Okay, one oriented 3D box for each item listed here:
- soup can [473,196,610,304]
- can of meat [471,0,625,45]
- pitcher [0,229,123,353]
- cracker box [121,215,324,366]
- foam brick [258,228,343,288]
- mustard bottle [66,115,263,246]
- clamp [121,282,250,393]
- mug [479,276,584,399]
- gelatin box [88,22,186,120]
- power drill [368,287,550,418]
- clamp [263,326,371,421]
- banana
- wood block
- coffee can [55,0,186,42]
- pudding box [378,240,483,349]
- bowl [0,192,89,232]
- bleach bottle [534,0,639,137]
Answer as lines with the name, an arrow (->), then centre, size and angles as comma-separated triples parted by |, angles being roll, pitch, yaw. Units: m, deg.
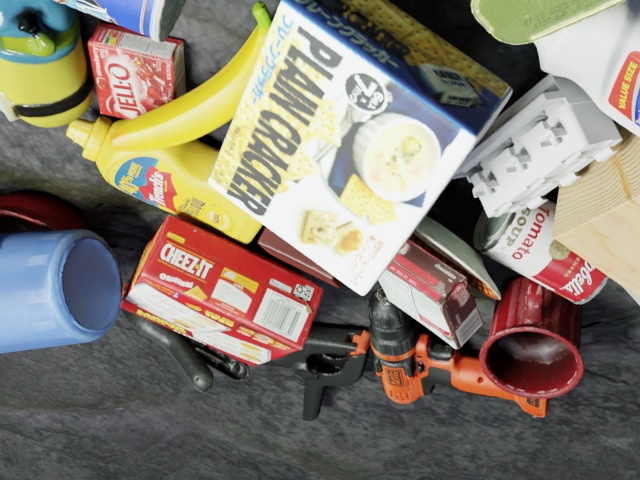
soup can -> 0.189, 0.002, 0.896 | 0.102, 0.068, 0.069 | 27, 145, -12
can of meat -> 0.145, -0.175, 0.652 | 0.102, 0.084, 0.057 | -19, 132, 42
pitcher -> -0.325, 0.047, 1.048 | 0.243, 0.149, 0.145 | -6, 95, 27
cracker box -> -0.104, 0.056, 1.061 | 0.164, 0.072, 0.214 | 26, 164, -10
foam brick -> -0.006, 0.001, 0.953 | 0.078, 0.053, 0.051 | 26, 174, 16
mustard bottle -> -0.136, -0.063, 0.964 | 0.191, 0.058, 0.096 | 25, 151, -9
clamp -> -0.155, 0.110, 1.196 | 0.172, 0.039, 0.120 | 42, -174, 23
mug -> 0.197, 0.077, 0.980 | 0.093, 0.081, 0.117 | 2, 131, 17
gelatin box -> -0.151, -0.135, 0.893 | 0.073, 0.030, 0.089 | 14, 146, 6
power drill -> 0.144, 0.116, 1.094 | 0.188, 0.057, 0.184 | 8, 145, 18
clamp -> -0.008, 0.146, 1.219 | 0.210, 0.036, 0.164 | -19, 128, 43
banana -> -0.086, -0.121, 0.851 | 0.069, 0.037, 0.198 | 26, 132, -35
wood block -> 0.290, 0.000, 0.828 | 0.206, 0.090, 0.090 | 33, 143, -20
coffee can -> -0.157, -0.208, 0.727 | 0.140, 0.102, 0.103 | 21, 146, -3
pudding box -> 0.093, 0.043, 0.947 | 0.090, 0.039, 0.113 | 36, 167, 28
bowl -> -0.298, -0.001, 1.128 | 0.162, 0.055, 0.162 | 12, 146, 8
bleach bottle -> 0.243, -0.102, 0.732 | 0.250, 0.068, 0.103 | 24, 146, -5
